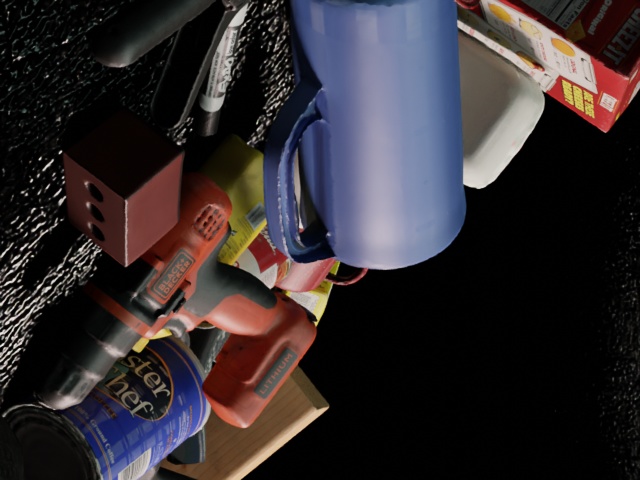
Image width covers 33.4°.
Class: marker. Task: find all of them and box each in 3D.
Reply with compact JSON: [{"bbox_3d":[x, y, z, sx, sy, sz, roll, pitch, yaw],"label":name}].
[{"bbox_3d":[-0.067,-0.112,0.699,0.020,0.020,0.121,-43,164,-38],"label":"marker"}]

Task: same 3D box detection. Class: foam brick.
[{"bbox_3d":[-0.120,-0.032,0.649,0.051,0.053,0.078,-46,164,-30],"label":"foam brick"}]

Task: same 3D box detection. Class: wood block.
[{"bbox_3d":[-0.101,0.216,1.179,0.206,0.090,0.090,-40,169,3],"label":"wood block"}]

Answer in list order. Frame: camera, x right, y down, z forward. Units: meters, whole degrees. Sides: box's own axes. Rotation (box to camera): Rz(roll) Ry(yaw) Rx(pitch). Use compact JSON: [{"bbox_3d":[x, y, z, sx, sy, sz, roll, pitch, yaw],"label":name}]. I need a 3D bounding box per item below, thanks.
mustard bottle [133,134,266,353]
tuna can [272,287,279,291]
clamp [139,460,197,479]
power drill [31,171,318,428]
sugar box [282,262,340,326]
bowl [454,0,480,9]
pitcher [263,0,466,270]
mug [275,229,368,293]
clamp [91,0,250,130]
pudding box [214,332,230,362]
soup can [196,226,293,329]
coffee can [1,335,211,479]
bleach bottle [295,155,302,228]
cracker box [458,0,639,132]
[{"bbox_3d":[-0.104,0.015,0.810,0.191,0.058,0.096,-51,163,-9],"label":"mustard bottle"},{"bbox_3d":[-0.067,0.042,1.072,0.086,0.034,0.086,-50,167,-17],"label":"tuna can"},{"bbox_3d":[-0.175,0.214,0.974,0.210,0.164,0.036,92,-7,-56],"label":"clamp"},{"bbox_3d":[-0.094,0.066,0.757,0.184,0.057,0.187,-52,140,-6],"label":"power drill"},{"bbox_3d":[-0.009,0.036,1.125,0.176,0.048,0.093,-73,-173,-56],"label":"sugar box"},{"bbox_3d":[0.092,-0.227,0.649,0.055,0.162,0.161,-15,-176,25],"label":"bowl"},{"bbox_3d":[0.033,-0.097,0.761,0.243,0.145,0.149,83,10,-47],"label":"pitcher"},{"bbox_3d":[-0.007,0.001,1.009,0.082,0.117,0.093,-56,-173,33],"label":"mug"},{"bbox_3d":[-0.062,-0.144,0.589,0.171,0.039,0.120,-59,173,3],"label":"clamp"},{"bbox_3d":[-0.080,0.102,1.179,0.090,0.039,0.113,-53,169,-3],"label":"pudding box"},{"bbox_3d":[-0.078,0.026,0.917,0.102,0.068,0.069,-35,158,-52],"label":"soup can"},{"bbox_3d":[-0.165,0.141,0.829,0.140,0.103,0.103,-35,158,-54],"label":"coffee can"},{"bbox_3d":[0.031,-0.133,0.899,0.102,0.068,0.251,-28,149,-55],"label":"bleach bottle"},{"bbox_3d":[0.193,-0.201,0.946,0.072,0.214,0.164,-53,167,-2],"label":"cracker box"}]
